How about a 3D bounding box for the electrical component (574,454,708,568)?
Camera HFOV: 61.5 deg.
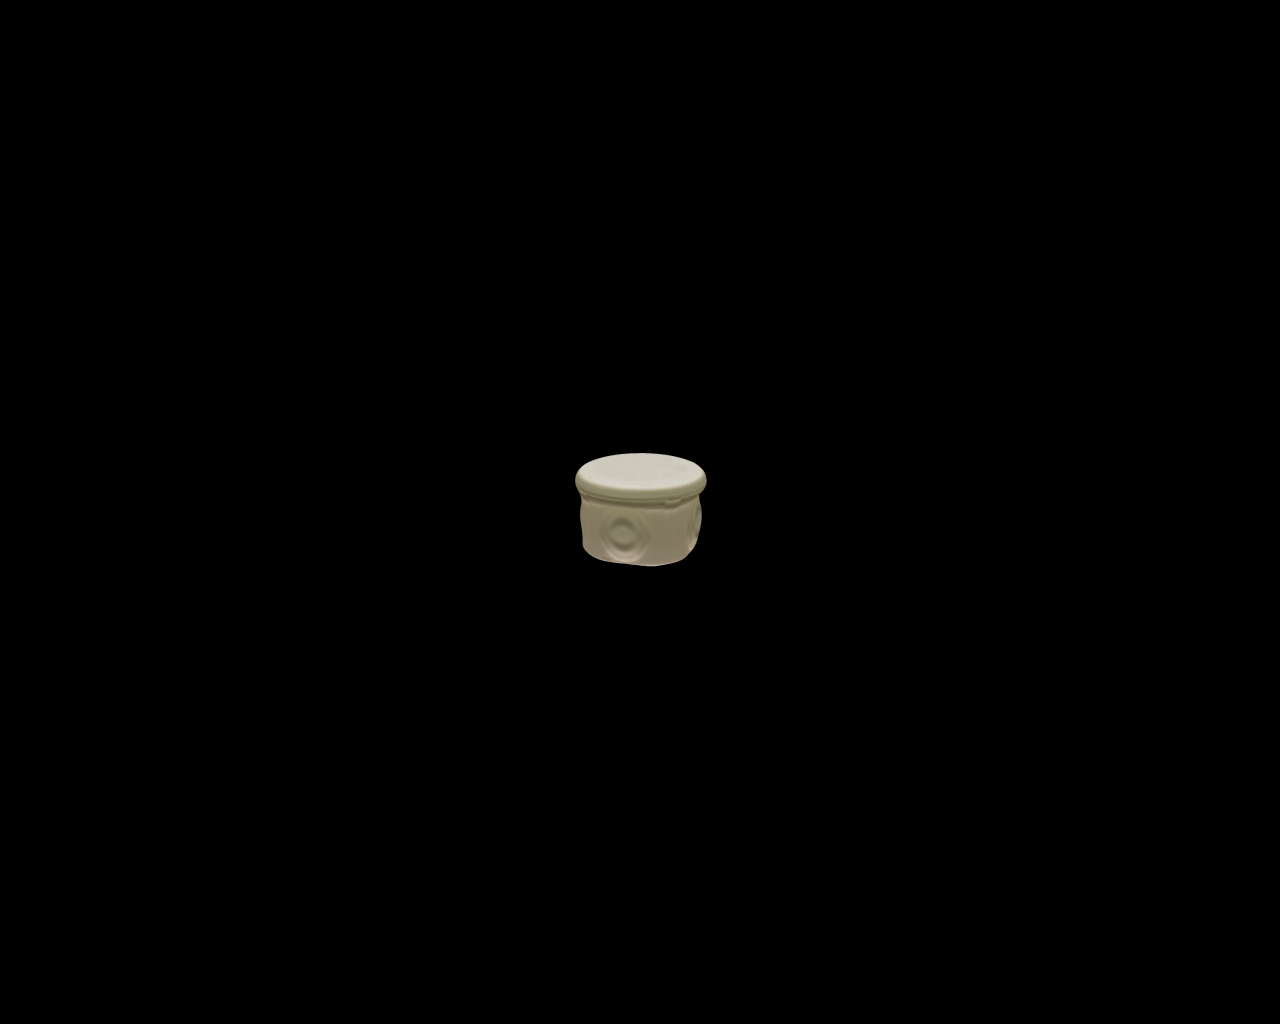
[{"bbox_3d":[0.001,-0.003,0.650,0.080,0.051,0.080,0,19,0],"label":"electrical component"}]
